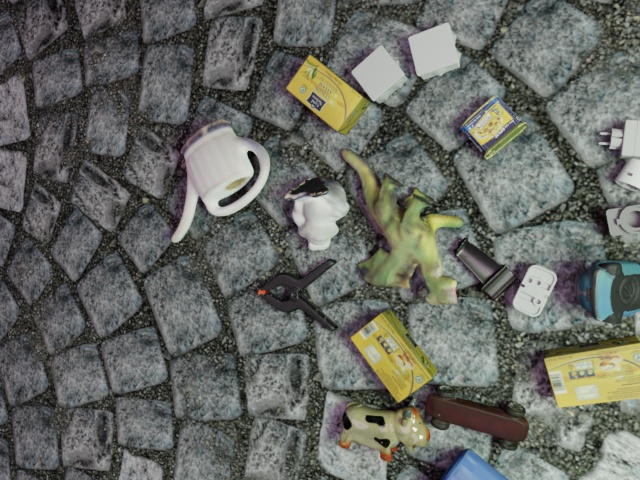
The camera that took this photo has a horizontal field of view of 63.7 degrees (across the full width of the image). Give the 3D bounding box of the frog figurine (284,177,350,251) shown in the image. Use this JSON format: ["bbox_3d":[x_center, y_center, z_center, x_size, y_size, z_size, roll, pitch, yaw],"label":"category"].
[{"bbox_3d":[0.004,-0.059,1.178,0.137,0.125,0.156,-14,121,15],"label":"frog figurine"}]

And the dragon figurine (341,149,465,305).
[{"bbox_3d":[0.148,-0.009,1.107,0.416,0.122,0.240,39,111,35],"label":"dragon figurine"}]

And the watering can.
[{"bbox_3d":[-0.280,-0.153,1.281,0.344,0.104,0.226,-30,78,20],"label":"watering can"}]
